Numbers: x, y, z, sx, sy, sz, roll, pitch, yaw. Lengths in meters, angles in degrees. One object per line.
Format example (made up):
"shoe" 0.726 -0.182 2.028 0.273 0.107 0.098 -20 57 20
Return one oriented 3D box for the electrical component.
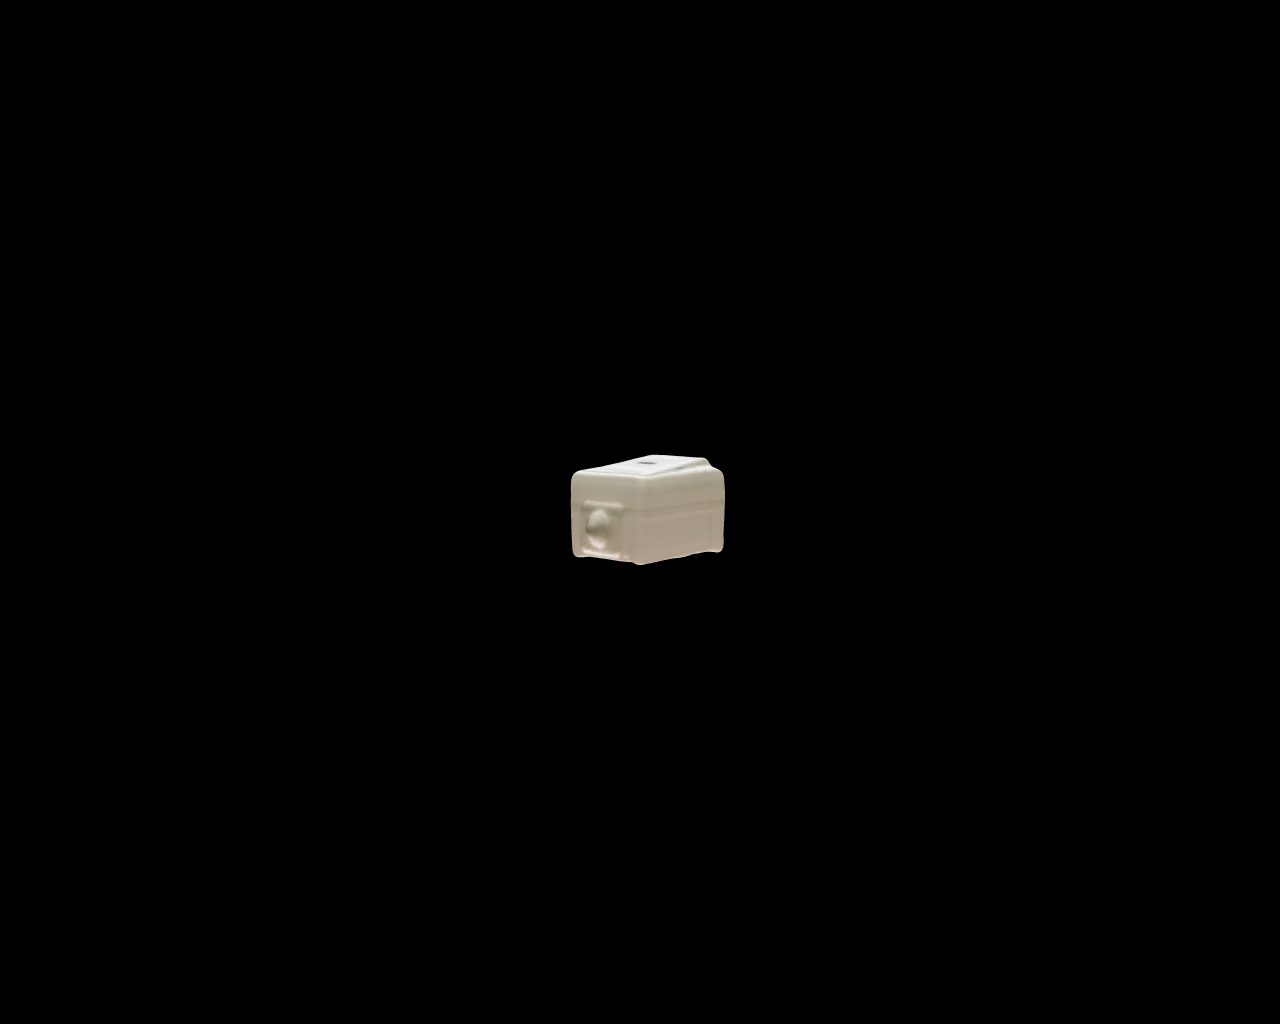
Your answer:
"electrical component" 0.001 -0.003 0.650 0.062 0.061 0.096 6 9 43
